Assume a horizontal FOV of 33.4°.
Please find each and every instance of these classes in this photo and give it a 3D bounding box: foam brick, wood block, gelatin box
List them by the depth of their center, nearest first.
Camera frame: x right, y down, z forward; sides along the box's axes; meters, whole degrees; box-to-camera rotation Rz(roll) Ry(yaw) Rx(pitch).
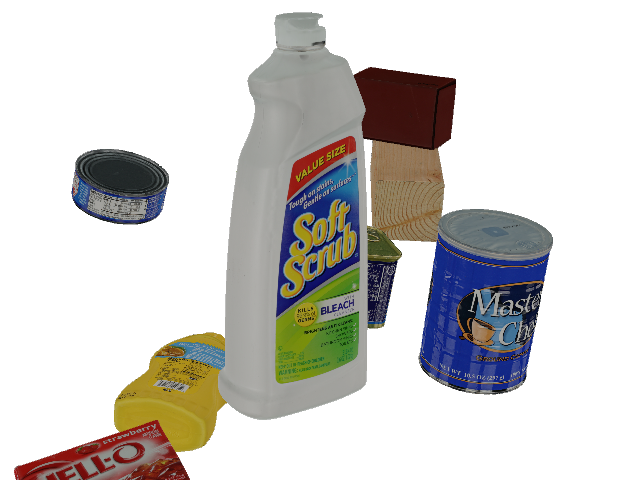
[{"bbox_3d":[-0.121,0.143,0.603,0.089,0.030,0.073,-16,28,-20],"label":"gelatin box"},{"bbox_3d":[0.066,-0.109,0.877,0.078,0.051,0.052,12,21,21],"label":"foam brick"},{"bbox_3d":[0.118,-0.086,1.494,0.091,0.090,0.206,3,28,0],"label":"wood block"}]

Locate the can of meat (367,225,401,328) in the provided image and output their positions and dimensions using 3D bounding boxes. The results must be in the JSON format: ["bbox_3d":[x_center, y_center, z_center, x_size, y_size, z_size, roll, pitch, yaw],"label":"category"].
[{"bbox_3d":[0.043,0.037,1.151,0.057,0.084,0.102,5,18,-16],"label":"can of meat"}]

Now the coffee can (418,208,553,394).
[{"bbox_3d":[0.149,0.054,0.977,0.103,0.140,0.103,5,23,-2],"label":"coffee can"}]

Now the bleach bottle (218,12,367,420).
[{"bbox_3d":[-0.018,-0.017,0.685,0.102,0.251,0.068,-12,22,-30],"label":"bleach bottle"}]

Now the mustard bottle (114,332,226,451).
[{"bbox_3d":[-0.134,0.144,1.103,0.096,0.058,0.191,9,22,10],"label":"mustard bottle"}]

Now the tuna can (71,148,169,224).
[{"bbox_3d":[-0.184,-0.049,0.980,0.086,0.034,0.086,13,28,-7],"label":"tuna can"}]
